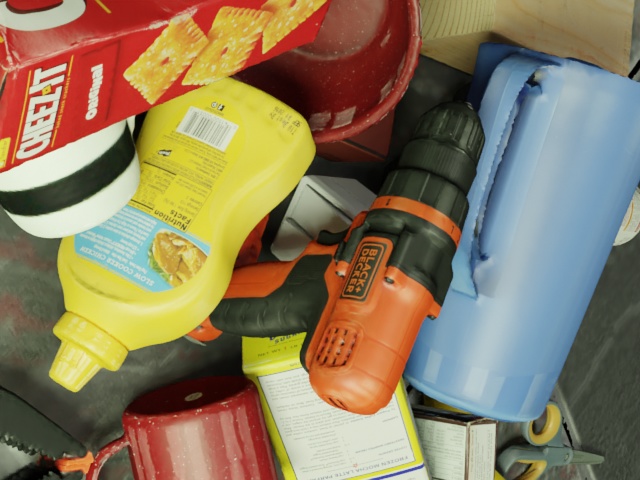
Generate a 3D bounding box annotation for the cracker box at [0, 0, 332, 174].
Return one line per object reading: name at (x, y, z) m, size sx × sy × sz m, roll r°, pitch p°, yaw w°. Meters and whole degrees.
cracker box at (-0.114, -0.140, 0.510) m, size 0.213 × 0.164 × 0.072 m, roll -31°, pitch 158°, yaw -42°

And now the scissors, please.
scissors at (0.225, 0.182, 0.983) m, size 0.201 × 0.016 × 0.096 m, roll -3°, pitch 112°, yaw -47°

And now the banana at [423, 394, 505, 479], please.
banana at (0.115, 0.148, 0.862) m, size 0.069 × 0.037 × 0.198 m, roll -43°, pitch 120°, yaw -40°

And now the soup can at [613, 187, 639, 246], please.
soup can at (0.244, -0.030, 0.968) m, size 0.102 × 0.069 × 0.068 m, roll 4°, pitch 89°, yaw -48°

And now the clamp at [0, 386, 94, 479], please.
clamp at (-0.203, 0.106, 0.518) m, size 0.209 × 0.036 × 0.164 m, roll -4°, pitch 94°, yaw -49°

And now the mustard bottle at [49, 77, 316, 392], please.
mustard bottle at (-0.088, -0.001, 0.591) m, size 0.191 × 0.096 × 0.058 m, roll -58°, pitch 159°, yaw -18°

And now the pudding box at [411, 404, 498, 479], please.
pudding box at (0.083, 0.182, 0.790) m, size 0.039 × 0.090 × 0.113 m, roll 2°, pitch 91°, yaw -46°

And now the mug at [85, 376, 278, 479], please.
mug at (-0.080, 0.132, 0.622) m, size 0.117 × 0.093 × 0.081 m, roll -14°, pitch 98°, yaw -20°

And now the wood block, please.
wood block at (0.161, -0.179, 0.855) m, size 0.205 × 0.091 × 0.090 m, roll 10°, pitch 84°, yaw -46°

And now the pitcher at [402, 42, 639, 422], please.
pitcher at (0.131, -0.006, 0.721) m, size 0.149 × 0.145 × 0.243 m, roll 16°, pitch 96°, yaw -15°

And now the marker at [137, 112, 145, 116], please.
marker at (-0.104, -0.133, 0.625) m, size 0.020 × 0.020 × 0.121 m, roll 4°, pitch 89°, yaw -47°

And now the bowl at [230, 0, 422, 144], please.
bowl at (-0.010, -0.141, 0.637) m, size 0.055 × 0.162 × 0.162 m, roll -53°, pitch 129°, yaw -53°

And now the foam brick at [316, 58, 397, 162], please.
foam brick at (0.007, -0.087, 0.723) m, size 0.078 × 0.053 × 0.051 m, roll 18°, pitch 79°, yaw -47°

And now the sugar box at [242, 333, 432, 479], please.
sugar box at (0.017, 0.127, 0.700) m, size 0.048 × 0.093 × 0.176 m, roll -97°, pitch 172°, yaw -55°

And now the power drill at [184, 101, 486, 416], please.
power drill at (-0.004, 0.001, 0.617) m, size 0.057 × 0.188 × 0.184 m, roll 41°, pitch 64°, yaw -39°
